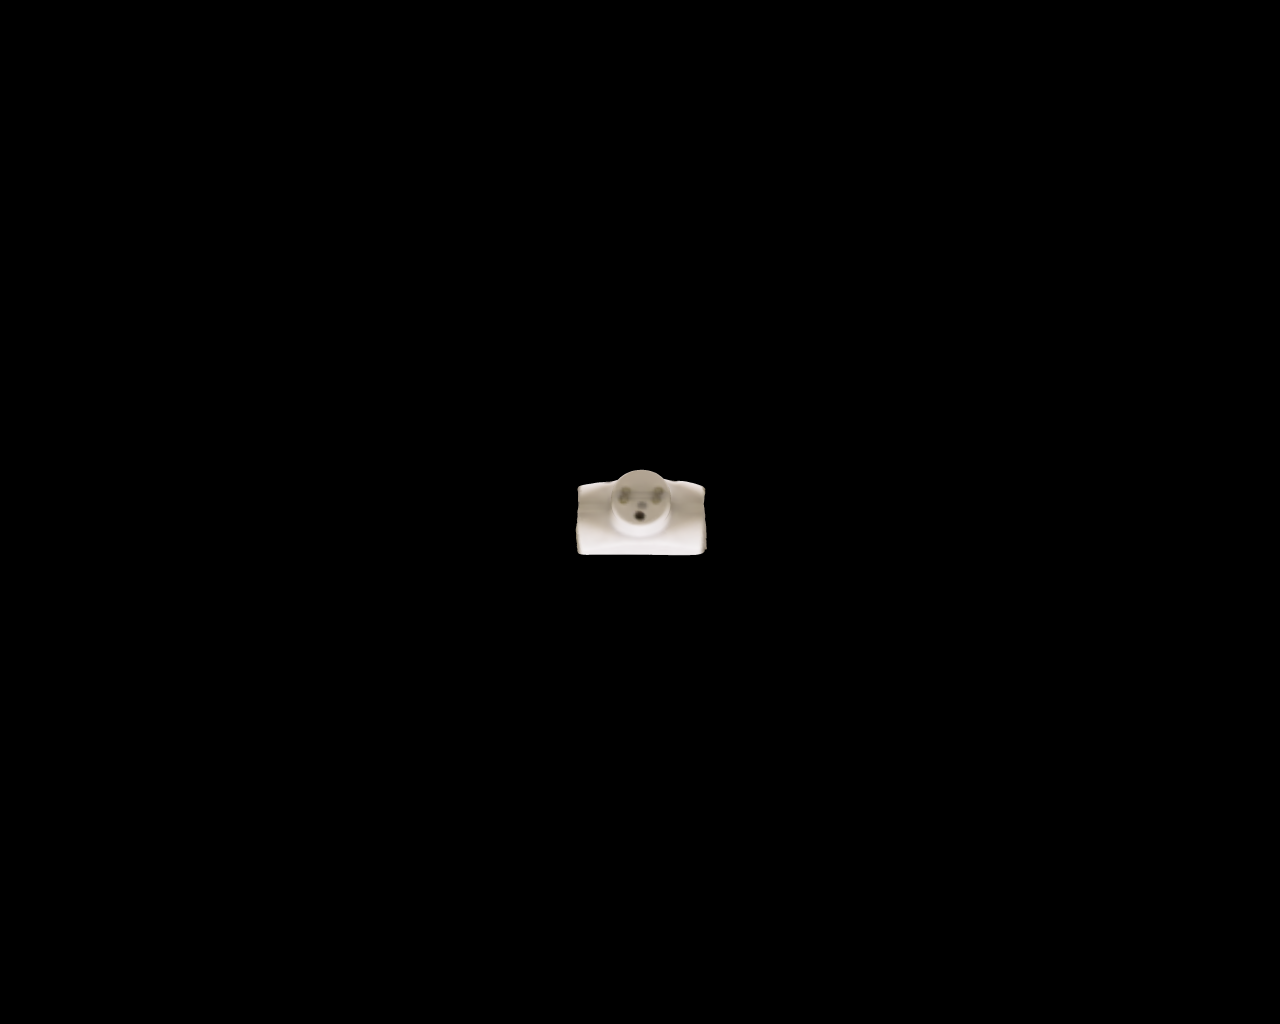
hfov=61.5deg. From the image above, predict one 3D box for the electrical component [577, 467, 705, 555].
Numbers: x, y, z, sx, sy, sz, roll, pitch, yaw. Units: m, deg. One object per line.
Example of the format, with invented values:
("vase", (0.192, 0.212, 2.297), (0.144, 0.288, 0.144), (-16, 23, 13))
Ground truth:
("electrical component", (0.001, -0.003, 0.650), (0.077, 0.044, 0.079), (0, -23, 0))
